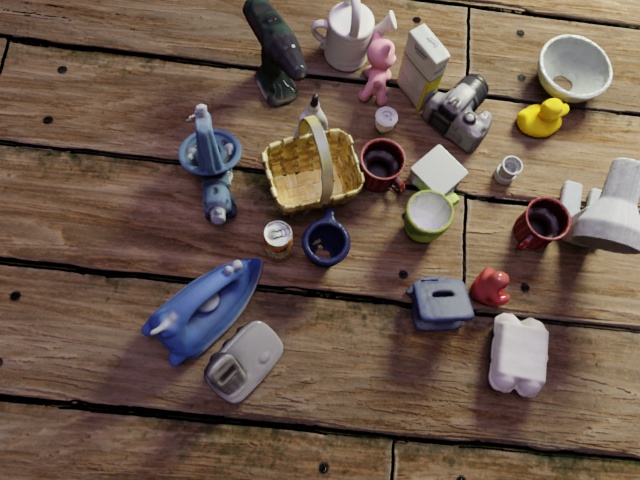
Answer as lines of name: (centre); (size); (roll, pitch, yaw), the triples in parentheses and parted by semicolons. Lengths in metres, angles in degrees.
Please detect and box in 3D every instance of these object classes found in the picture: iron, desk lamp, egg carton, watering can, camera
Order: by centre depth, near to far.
iron: (-0.202, 0.102, 1.035); (0.118, 0.141, 0.259); (43, 74, 10)
egg carton: (0.373, 0.217, 1.081); (0.107, 0.069, 0.150); (11, 71, -1)
desk lamp: (0.543, -0.055, 1.108); (0.118, 0.213, 0.203); (17, 71, 2)
watering can: (0.072, -0.459, 1.215); (0.173, 0.194, 0.101); (-24, 75, -11)
camera: (0.316, -0.288, 1.227); (0.143, 0.101, 0.137); (40, 73, 9)

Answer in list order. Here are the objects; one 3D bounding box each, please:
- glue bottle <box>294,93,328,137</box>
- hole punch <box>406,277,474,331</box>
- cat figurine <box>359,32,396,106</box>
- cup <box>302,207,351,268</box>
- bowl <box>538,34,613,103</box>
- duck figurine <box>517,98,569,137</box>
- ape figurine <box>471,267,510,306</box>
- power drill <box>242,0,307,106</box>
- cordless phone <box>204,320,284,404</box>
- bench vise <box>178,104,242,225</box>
glue bottle: (-0.016, -0.241, 1.147); (0.037, 0.173, 0.078); (43, 74, 10)
hole punch: (0.227, 0.117, 1.091); (0.108, 0.091, 0.101); (-3, 72, -5)
cat figurine: (0.128, -0.375, 1.232); (0.067, 0.118, 0.128); (9, 71, -1)
cup: (0.010, 0.004, 1.109); (0.091, 0.095, 0.118); (7, 71, -2)
bowl: (0.559, -0.372, 1.288); (0.167, 0.075, 0.167); (1, 72, -4)
duck figurine: (0.488, -0.274, 1.244); (0.104, 0.086, 0.077); (-5, 72, -6)
ape figurine: (0.337, 0.087, 1.109); (0.076, 0.092, 0.078); (-5, 72, -6)
power drill: (-0.087, -0.369, 1.166); (0.076, 0.208, 0.229); (-25, 75, -12)
cordless phone: (-0.134, 0.202, 0.984); (0.094, 0.185, 0.148); (37, 73, 8)
bench vise: (-0.193, -0.144, 1.076); (0.121, 0.220, 0.207); (-25, 75, -12)
